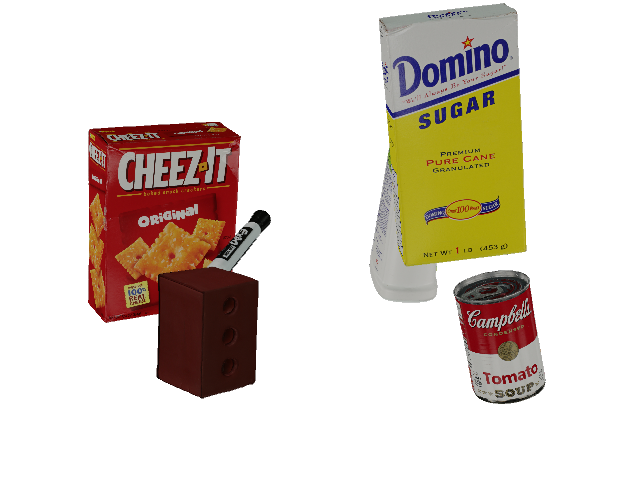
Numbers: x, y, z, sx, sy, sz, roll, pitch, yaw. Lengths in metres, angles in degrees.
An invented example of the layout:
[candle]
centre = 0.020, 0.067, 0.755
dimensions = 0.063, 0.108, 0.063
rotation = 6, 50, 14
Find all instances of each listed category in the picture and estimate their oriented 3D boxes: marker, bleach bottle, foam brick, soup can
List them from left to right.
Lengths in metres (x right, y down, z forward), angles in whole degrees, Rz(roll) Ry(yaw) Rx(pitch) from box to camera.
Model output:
[foam brick]
centre = -0.079, 0.062, 0.750
dimensions = 0.052, 0.078, 0.051
rotation = -10, 17, -44
[marker]
centre = -0.074, 0.003, 0.994
dimensions = 0.020, 0.020, 0.121
rotation = 0, 27, 21
[bleach bottle]
centre = 0.098, -0.068, 1.115
dimensions = 0.068, 0.251, 0.102
rotation = 1, 26, -8
[soup can]
centre = 0.161, 0.087, 0.959
dimensions = 0.068, 0.102, 0.068
rotation = -12, 17, 4

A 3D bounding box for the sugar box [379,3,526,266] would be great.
[sugar box]
centre = 0.096, -0.074, 0.762
dimensions = 0.093, 0.176, 0.048
rotation = -8, 22, -2

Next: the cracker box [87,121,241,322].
[cracker box]
centre = -0.181, -0.023, 1.235
dimensions = 0.163, 0.214, 0.072
rotation = -7, 24, -30
